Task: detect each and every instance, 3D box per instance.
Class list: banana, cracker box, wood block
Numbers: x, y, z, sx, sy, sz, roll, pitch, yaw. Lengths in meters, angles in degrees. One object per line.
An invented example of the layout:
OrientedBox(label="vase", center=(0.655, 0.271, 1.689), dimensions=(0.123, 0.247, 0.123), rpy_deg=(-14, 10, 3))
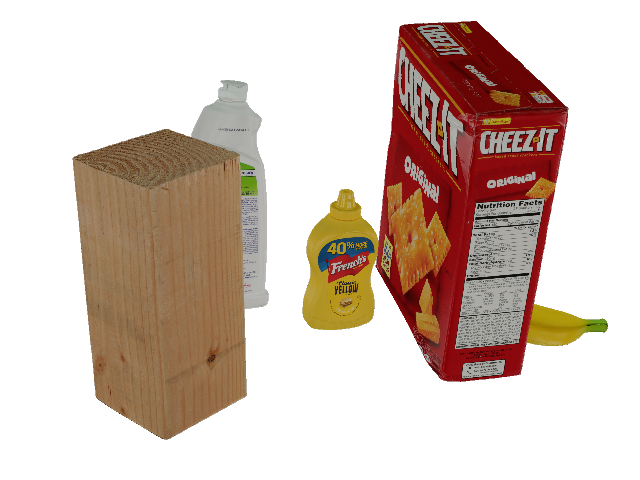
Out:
OrientedBox(label="banana", center=(0.165, 0.060, 1.002), dimensions=(0.198, 0.037, 0.069), rpy_deg=(23, 16, 38))
OrientedBox(label="cracker box", center=(0.099, -0.030, 0.776), dimensions=(0.072, 0.214, 0.164), rpy_deg=(-5, 32, -13))
OrientedBox(label="wood block", center=(-0.118, 0.032, 0.812), dimensions=(0.090, 0.206, 0.090), rpy_deg=(22, 32, 38))

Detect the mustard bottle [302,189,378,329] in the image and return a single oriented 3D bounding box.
OrientedBox(label="mustard bottle", center=(0.029, 0.023, 1.417), dimensions=(0.096, 0.192, 0.058), rpy_deg=(-5, 25, -17))

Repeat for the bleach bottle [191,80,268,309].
OrientedBox(label="bleach bottle", center=(-0.099, -0.050, 1.180), dimensions=(0.102, 0.251, 0.068), rpy_deg=(-3, 19, -31))
